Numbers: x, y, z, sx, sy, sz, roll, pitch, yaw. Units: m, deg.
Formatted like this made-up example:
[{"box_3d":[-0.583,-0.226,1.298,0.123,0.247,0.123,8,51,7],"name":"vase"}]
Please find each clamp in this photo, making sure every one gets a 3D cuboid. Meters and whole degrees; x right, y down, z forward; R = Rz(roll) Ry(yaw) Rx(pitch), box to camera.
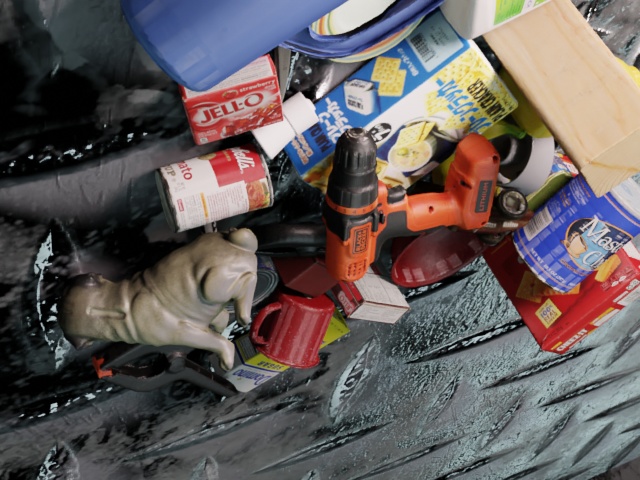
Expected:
[{"box_3d":[-0.008,0.001,1.218,0.171,0.039,0.120,-1,160,10],"name":"clamp"},{"box_3d":[-0.177,0.136,1.331,0.209,0.036,0.165,1,122,-32],"name":"clamp"}]

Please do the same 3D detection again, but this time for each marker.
[{"box_3d":[-0.122,-0.023,1.148,0.020,0.020,0.121,-22,152,-13],"name":"marker"}]

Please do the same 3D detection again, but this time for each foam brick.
[{"box_3d":[-0.014,0.029,1.298,0.051,0.053,0.078,-38,150,17],"name":"foam brick"}]

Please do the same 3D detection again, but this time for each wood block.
[{"box_3d":[0.250,-0.157,1.064,0.090,0.206,0.090,-35,152,12],"name":"wood block"}]

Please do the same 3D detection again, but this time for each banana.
[{"box_3d":[0.165,-0.097,1.234,0.037,0.069,0.198,-32,170,-26],"name":"banana"}]

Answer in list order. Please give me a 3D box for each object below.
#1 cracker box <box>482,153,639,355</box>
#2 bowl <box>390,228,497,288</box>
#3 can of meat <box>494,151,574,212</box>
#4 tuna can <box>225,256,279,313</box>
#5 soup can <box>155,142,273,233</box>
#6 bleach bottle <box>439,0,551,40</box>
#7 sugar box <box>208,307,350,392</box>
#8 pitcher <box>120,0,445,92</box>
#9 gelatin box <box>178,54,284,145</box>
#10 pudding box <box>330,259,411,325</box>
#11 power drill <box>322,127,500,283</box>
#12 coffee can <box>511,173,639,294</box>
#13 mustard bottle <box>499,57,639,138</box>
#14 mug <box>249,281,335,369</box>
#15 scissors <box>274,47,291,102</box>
[{"box_3d":[0.310,0.016,1.399,0.164,0.214,0.072,-43,147,24],"name":"cracker box"},{"box_3d":[0.152,-0.007,1.385,0.162,0.055,0.162,-22,151,-13],"name":"bowl"},{"box_3d":[0.253,-0.080,1.325,0.057,0.084,0.102,9,134,-49],"name":"can of meat"},{"box_3d":[-0.095,0.050,1.277,0.086,0.034,0.086,-22,151,-13],"name":"tuna can"},{"box_3d":[-0.105,-0.052,1.059,0.102,0.068,0.068,-17,150,-14],"name":"soup can"},{"box_3d":[0.233,-0.279,1.002,0.250,0.068,0.102,-26,152,-11],"name":"bleach bottle"},{"box_3d":[-0.055,0.142,1.456,0.176,0.048,0.093,-34,152,7],"name":"sugar box"},{"box_3d":[-0.022,-0.211,0.803,0.243,0.149,0.144,-33,163,15],"name":"pitcher"},{"box_3d":[-0.081,-0.128,0.985,0.089,0.030,0.073,-16,152,-4],"name":"gelatin box"},{"box_3d":[0.056,0.061,1.373,0.039,0.090,0.113,-44,149,25],"name":"pudding box"},{"box_3d":[0.090,-0.052,1.092,0.187,0.057,0.184,-16,136,-21],"name":"power drill"},{"box_3d":[0.316,-0.018,1.283,0.102,0.103,0.140,9,134,-49],"name":"coffee can"},{"box_3d":[0.297,-0.170,1.202,0.191,0.096,0.058,-11,155,-31],"name":"mustard bottle"},{"box_3d":[-0.040,0.103,1.334,0.117,0.093,0.081,3,115,-43],"name":"mug"},{"box_3d":[-0.047,-0.188,0.945,0.096,0.016,0.202,-9,146,-29],"name":"scissors"}]
